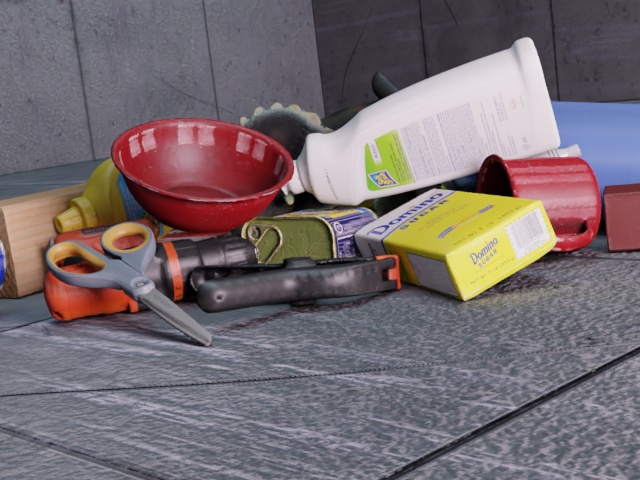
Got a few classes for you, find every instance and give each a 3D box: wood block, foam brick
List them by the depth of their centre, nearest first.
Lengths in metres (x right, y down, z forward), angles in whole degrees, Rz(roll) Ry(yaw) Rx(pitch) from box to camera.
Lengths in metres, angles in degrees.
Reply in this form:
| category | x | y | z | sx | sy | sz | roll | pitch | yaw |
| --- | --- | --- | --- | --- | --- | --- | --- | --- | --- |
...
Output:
| category | x | y | z | sx | sy | sz | roll | pitch | yaw |
| --- | --- | --- | --- | --- | --- | --- | --- | --- | --- |
| foam brick | 0.282 | -0.021 | 0.905 | 0.078 | 0.051 | 0.053 | -4 | 10 | 20 |
| wood block | -0.273 | -0.007 | 1.120 | 0.091 | 0.090 | 0.205 | -2 | 10 | 35 |

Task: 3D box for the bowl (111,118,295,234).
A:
| category | x | y | z | sx | sy | sz | roll | pitch | yaw |
| --- | --- | --- | --- | --- | --- | --- | --- | --- | --- |
| bowl | -0.105 | -0.051 | 0.946 | 0.162 | 0.055 | 0.162 | 7 | 30 | -4 |

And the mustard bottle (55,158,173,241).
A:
| category | x | y | z | sx | sy | sz | roll | pitch | yaw |
| --- | --- | --- | --- | --- | --- | --- | --- | --- | --- |
| mustard bottle | -0.181 | -0.044 | 1.095 | 0.191 | 0.096 | 0.058 | -22 | 16 | -34 |

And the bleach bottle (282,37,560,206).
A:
| category | x | y | z | sx | sy | sz | roll | pitch | yaw |
| --- | --- | --- | --- | --- | --- | --- | --- | --- | --- |
| bleach bottle | 0.080 | -0.095 | 0.958 | 0.251 | 0.102 | 0.068 | -16 | 27 | 12 |

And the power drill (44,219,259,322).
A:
| category | x | y | z | sx | sy | sz | roll | pitch | yaw |
| --- | --- | --- | --- | --- | --- | --- | --- | --- | --- |
| power drill | -0.164 | 0.020 | 0.966 | 0.184 | 0.057 | 0.188 | -10 | 9 | -19 |

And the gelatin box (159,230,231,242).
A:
| category | x | y | z | sx | sy | sz | roll | pitch | yaw |
| --- | --- | --- | --- | --- | --- | --- | --- | --- | --- |
| gelatin box | -0.125 | 0.001 | 1.150 | 0.089 | 0.030 | 0.073 | -3 | 10 | 26 |

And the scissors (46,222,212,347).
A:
| category | x | y | z | sx | sy | sz | roll | pitch | yaw |
| --- | --- | --- | --- | --- | --- | --- | --- | --- | --- |
| scissors | -0.129 | 0.027 | 0.827 | 0.202 | 0.016 | 0.096 | 17 | 39 | 34 |

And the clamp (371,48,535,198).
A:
| category | x | y | z | sx | sy | sz | roll | pitch | yaw |
| --- | --- | --- | --- | --- | --- | --- | --- | --- | --- |
| clamp | 0.121 | -0.090 | 1.021 | 0.165 | 0.210 | 0.036 | -2 | -24 | 22 |

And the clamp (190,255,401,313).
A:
| category | x | y | z | sx | sy | sz | roll | pitch | yaw |
| --- | --- | --- | --- | --- | --- | --- | --- | --- | --- |
| clamp | -0.024 | 0.032 | 0.850 | 0.171 | 0.039 | 0.120 | -3 | 11 | -18 |

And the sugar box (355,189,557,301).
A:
| category | x | y | z | sx | sy | sz | roll | pitch | yaw |
| --- | --- | --- | --- | --- | --- | --- | --- | --- | --- |
| sugar box | 0.104 | -0.002 | 0.872 | 0.093 | 0.048 | 0.176 | -29 | 17 | -17 |

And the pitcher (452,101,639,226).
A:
| category | x | y | z | sx | sy | sz | roll | pitch | yaw |
| --- | --- | --- | --- | --- | --- | --- | --- | --- | --- |
| pitcher | 0.261 | -0.078 | 1.043 | 0.243 | 0.149 | 0.144 | 4 | -17 | 37 |

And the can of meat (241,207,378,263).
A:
| category | x | y | z | sx | sy | sz | roll | pitch | yaw |
| --- | --- | --- | --- | --- | --- | --- | --- | --- | --- |
| can of meat | -0.006 | 0.001 | 0.973 | 0.102 | 0.057 | 0.083 | 0 | 9 | 35 |

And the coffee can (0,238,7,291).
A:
| category | x | y | z | sx | sy | sz | roll | pitch | yaw |
| --- | --- | --- | --- | --- | --- | --- | --- | --- | --- |
| coffee can | -0.347 | 0.029 | 0.901 | 0.103 | 0.103 | 0.140 | -4 | 9 | 17 |

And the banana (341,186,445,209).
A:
| category | x | y | z | sx | sy | sz | roll | pitch | yaw |
| --- | --- | --- | --- | --- | --- | --- | --- | --- | --- |
| banana | 0.072 | -0.055 | 1.335 | 0.197 | 0.037 | 0.070 | -8 | 8 | -10 |

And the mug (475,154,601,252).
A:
| category | x | y | z | sx | sy | sz | roll | pitch | yaw |
| --- | --- | --- | --- | --- | --- | --- | --- | --- | --- |
| mug | 0.191 | -0.024 | 0.909 | 0.081 | 0.093 | 0.117 | -4 | 27 | -12 |
